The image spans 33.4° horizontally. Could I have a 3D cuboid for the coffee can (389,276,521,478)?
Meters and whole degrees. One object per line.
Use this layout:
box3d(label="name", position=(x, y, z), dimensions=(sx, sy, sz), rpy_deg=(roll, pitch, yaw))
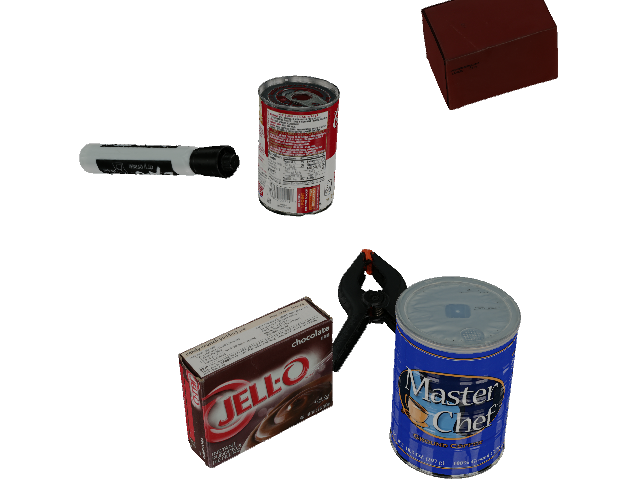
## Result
box3d(label="coffee can", position=(0.112, 0.116, 0.912), dimensions=(0.103, 0.140, 0.103), rpy_deg=(0, 31, 0))

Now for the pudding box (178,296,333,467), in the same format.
box3d(label="pudding box", position=(-0.045, 0.102, 0.776), dimensions=(0.113, 0.090, 0.039), rpy_deg=(-25, 44, -28))

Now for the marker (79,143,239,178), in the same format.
box3d(label="marker", position=(-0.097, -0.048, 0.639), dimensions=(0.121, 0.020, 0.020), rpy_deg=(5, 3, 36))

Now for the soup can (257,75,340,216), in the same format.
box3d(label="soup can", position=(-0.020, -0.080, 0.905), dimensions=(0.068, 0.102, 0.068), rpy_deg=(2, 30, -1))

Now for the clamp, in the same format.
box3d(label="clamp", position=(0.071, 0.079, 1.194), dimensions=(0.120, 0.171, 0.039), rpy_deg=(6, -43, 0))

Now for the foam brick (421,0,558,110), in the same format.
box3d(label="foam brick", position=(0.113, -0.131, 0.712), dimensions=(0.078, 0.051, 0.053), rpy_deg=(-16, -34, 0))
